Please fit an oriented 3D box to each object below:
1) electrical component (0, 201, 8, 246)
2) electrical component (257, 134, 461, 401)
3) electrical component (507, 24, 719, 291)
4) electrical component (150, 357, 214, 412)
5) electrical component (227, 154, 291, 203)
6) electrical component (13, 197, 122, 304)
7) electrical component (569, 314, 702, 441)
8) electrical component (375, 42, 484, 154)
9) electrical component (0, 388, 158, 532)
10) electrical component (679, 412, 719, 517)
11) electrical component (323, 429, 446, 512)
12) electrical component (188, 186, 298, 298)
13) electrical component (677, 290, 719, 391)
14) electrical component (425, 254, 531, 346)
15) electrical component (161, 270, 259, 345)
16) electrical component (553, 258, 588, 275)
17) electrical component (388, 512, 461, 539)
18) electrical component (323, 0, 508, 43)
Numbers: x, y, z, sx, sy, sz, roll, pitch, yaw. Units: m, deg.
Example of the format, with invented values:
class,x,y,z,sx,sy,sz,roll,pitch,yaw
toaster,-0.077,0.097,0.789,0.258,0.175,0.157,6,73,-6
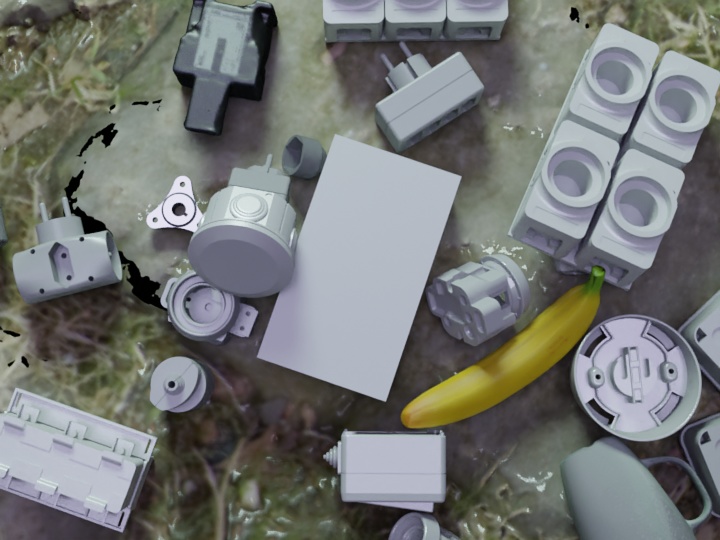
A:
class,x,y,z,sx,sy,sz,roll,pitch,yaw
electrical component,-0.317,-0.040,0.875,0.055,0.055,0.047,-15,88,-2
electrical component,0.000,0.000,0.868,0.105,0.060,0.186,19,84,2
electrical component,0.206,-0.094,0.858,0.105,0.060,0.186,25,71,2
electrical component,-0.142,0.090,0.848,0.043,0.081,0.043,0,84,0
electrical component,-0.080,-0.059,0.876,0.047,0.065,0.076,10,55,1
electrical component,-0.242,-0.019,0.878,0.077,0.043,0.079,-14,85,-2
electrical component,0.217,0.085,0.858,0.099,0.064,0.099,0,84,0
electrical component,0.046,-0.153,0.890,0.083,0.047,0.075,-33,85,-3
electrical component,-0.233,0.151,0.850,0.121,0.063,0.078,19,84,2
electrical component,0.322,0.144,0.856,0.113,0.057,0.078,-21,85,-2
electrical component,0.019,0.158,0.851,0.096,0.061,0.061,0,84,0
electrical component,-0.087,-0.021,0.816,0.080,0.080,0.051,10,49,1
electrical component,0.321,0.044,0.866,0.113,0.057,0.078,-42,86,-4
electrical component,0.099,0.022,0.862,0.057,0.078,0.058,-26,115,-24
electrical component,-0.123,0.029,0.866,0.078,0.057,0.058,21,84,2
electrical component,0.176,-0.028,0.885,0.035,0.035,0.061,0,81,0
electrical component,0.055,0.219,0.842,0.055,0.066,0.048,35,84,-30
electrical component,0.044,-0.242,0.892,0.150,0.061,0.089,-1,84,0
